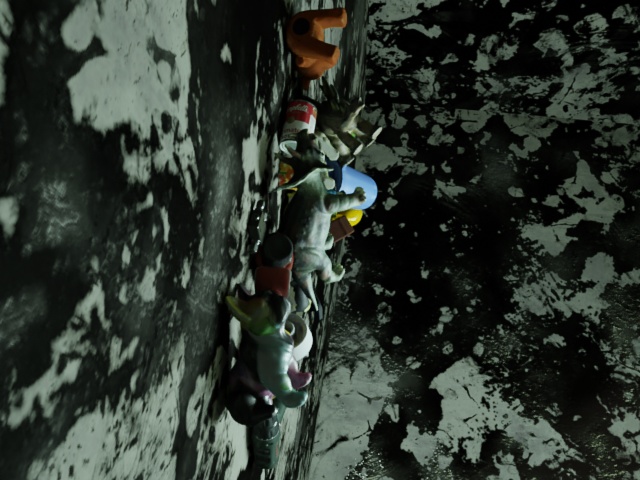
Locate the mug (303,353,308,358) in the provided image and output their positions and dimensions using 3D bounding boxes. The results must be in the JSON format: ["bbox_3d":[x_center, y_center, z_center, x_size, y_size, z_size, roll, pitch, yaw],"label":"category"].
[{"bbox_3d":[-0.069,0.261,1.439,0.109,0.081,0.107,62,26,-70],"label":"mug"}]

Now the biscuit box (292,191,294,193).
[{"bbox_3d":[-0.038,-0.065,1.451,0.063,0.059,0.202,-77,170,-47],"label":"biscuit box"}]

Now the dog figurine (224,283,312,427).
[{"bbox_3d":[-0.115,0.188,0.922,0.219,0.192,0.108,61,16,-5],"label":"dog figurine"}]

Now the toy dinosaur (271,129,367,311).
[{"bbox_3d":[-0.029,-0.019,1.117,0.131,0.192,0.404,36,-61,55],"label":"toy dinosaur"}]

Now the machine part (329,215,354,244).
[{"bbox_3d":[-0.003,-0.004,1.358,0.056,0.179,0.179,63,8,1],"label":"machine part"}]

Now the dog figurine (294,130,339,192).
[{"bbox_3d":[-0.026,-0.217,1.328,0.191,0.121,0.172,-102,-163,-64],"label":"dog figurine"}]

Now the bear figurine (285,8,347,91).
[{"bbox_3d":[-0.003,-0.399,1.147,0.195,0.132,0.120,45,57,-74],"label":"bear figurine"}]

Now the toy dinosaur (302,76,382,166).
[{"bbox_3d":[0.040,-0.289,1.310,0.105,0.198,0.471,-39,-176,-6],"label":"toy dinosaur"}]

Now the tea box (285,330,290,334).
[{"bbox_3d":[-0.110,0.222,1.091,0.169,0.068,0.098,80,19,-72],"label":"tea box"}]

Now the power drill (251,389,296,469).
[{"bbox_3d":[-0.106,0.406,1.268,0.207,0.086,0.231,-79,175,-61],"label":"power drill"}]

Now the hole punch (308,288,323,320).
[{"bbox_3d":[-0.055,0.174,1.524,0.142,0.092,0.116,80,-13,-60],"label":"hole punch"}]

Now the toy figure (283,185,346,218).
[{"bbox_3d":[-0.012,-0.079,1.314,0.180,0.082,0.089,-27,122,-46],"label":"toy figure"}]

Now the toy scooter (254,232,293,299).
[{"bbox_3d":[-0.095,0.082,1.048,0.135,0.075,0.184,115,-21,-66],"label":"toy scooter"}]

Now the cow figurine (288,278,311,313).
[{"bbox_3d":[-0.062,0.091,1.245,0.068,0.098,0.167,-58,155,-61],"label":"cow figurine"}]

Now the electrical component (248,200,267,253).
[{"bbox_3d":[-0.116,-0.024,0.990,0.063,0.021,0.094,87,13,-54],"label":"electrical component"}]

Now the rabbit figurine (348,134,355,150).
[{"bbox_3d":[0.029,-0.270,1.615,0.170,0.121,0.159,131,-28,-75],"label":"rabbit figurine"}]

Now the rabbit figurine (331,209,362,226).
[{"bbox_3d":[0.046,-0.083,1.678,0.162,0.173,0.121,-81,178,-56],"label":"rabbit figurine"}]

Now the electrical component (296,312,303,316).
[{"bbox_3d":[-0.070,0.173,1.389,0.102,0.045,0.078,-32,138,-60],"label":"electrical component"}]
